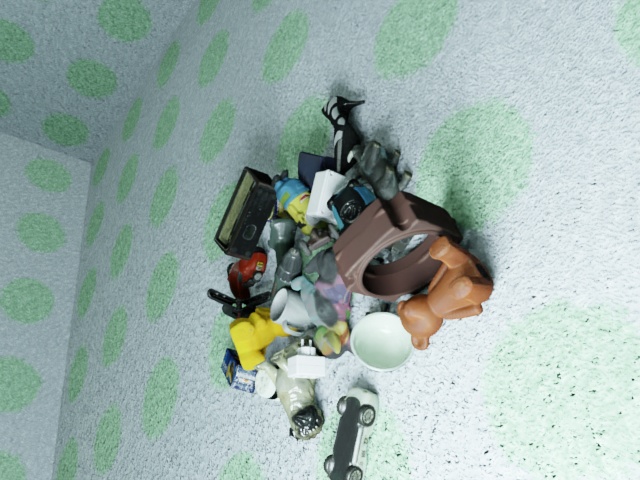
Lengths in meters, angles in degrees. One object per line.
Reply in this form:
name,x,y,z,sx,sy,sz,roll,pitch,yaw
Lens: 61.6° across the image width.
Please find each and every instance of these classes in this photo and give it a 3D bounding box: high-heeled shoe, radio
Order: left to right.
radio,-0.195,-0.067,1.430,0.131,0.073,0.229,44,113,55
high-heeled shoe,0.034,-0.261,1.346,0.145,0.086,0.249,-4,59,41

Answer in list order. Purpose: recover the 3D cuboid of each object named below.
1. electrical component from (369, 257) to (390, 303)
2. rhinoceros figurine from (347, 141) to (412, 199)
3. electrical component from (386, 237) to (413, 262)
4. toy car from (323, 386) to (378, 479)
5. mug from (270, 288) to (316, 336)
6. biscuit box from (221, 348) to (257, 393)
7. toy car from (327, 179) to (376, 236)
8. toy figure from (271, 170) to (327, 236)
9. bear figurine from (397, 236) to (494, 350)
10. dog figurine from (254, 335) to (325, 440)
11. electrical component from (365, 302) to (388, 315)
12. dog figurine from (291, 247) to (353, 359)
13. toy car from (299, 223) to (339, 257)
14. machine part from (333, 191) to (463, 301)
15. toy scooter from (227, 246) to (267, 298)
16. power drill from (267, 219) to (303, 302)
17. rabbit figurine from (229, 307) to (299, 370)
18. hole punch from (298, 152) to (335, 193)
electrical component,0.108,0.086,1.109,0.048,0.074,0.119,-41,48,33
rhinoceros figurine,0.129,-0.158,1.202,0.112,0.073,0.190,-61,37,31
electrical component,0.160,-0.013,1.093,0.102,0.045,0.078,-57,3,24
toy car,0.062,0.388,1.046,0.074,0.056,0.201,5,80,47
mug,-0.048,0.172,1.235,0.080,0.107,0.110,-54,30,30
biscuit box,-0.206,0.329,1.372,0.203,0.063,0.059,-177,106,-72
toy car,0.090,-0.050,1.155,0.109,0.102,0.162,-43,49,15
toy figure,-0.049,-0.090,1.343,0.082,0.089,0.180,-38,74,-12
bear figurine,0.198,0.101,0.940,0.196,0.132,0.120,-38,50,28
dog figurine,-0.030,0.320,1.183,0.190,0.172,0.121,59,146,5
electrical component,0.113,0.171,1.103,0.063,0.021,0.094,-1,72,53
dog figurine,0.037,0.145,1.151,0.191,0.108,0.219,-49,46,23
toy car,-0.003,-0.004,1.216,0.089,0.202,0.053,-28,88,1
machine part,0.143,0.020,0.983,0.201,0.201,0.087,-49,43,27
toy scooter,-0.209,0.106,1.514,0.184,0.075,0.135,-35,48,43
power drill,-0.081,0.042,1.324,0.231,0.086,0.207,103,159,-44
rabbit figurine,-0.127,0.223,1.312,0.162,0.173,0.121,-148,36,-83
hole punch,-0.005,-0.163,1.361,0.142,0.092,0.115,23,97,51
